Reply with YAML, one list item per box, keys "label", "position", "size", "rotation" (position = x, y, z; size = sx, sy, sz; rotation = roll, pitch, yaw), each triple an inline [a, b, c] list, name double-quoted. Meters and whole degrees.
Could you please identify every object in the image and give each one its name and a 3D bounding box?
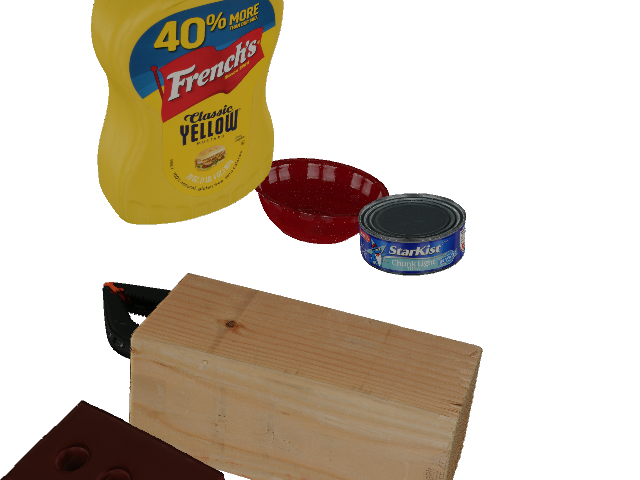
- label: "wood block"
  position: [-0.010, 0.100, 0.689]
  size: [0.206, 0.090, 0.090]
  rotation: [14, 30, 14]
- label: "tuna can"
  position: [0.073, -0.005, 0.856]
  size: [0.086, 0.034, 0.086]
  rotation: [-3, 27, 1]
- label: "clamp"
  position: [-0.125, 0.091, 1.003]
  size: [0.164, 0.036, 0.210]
  rotation: [-23, 42, -35]
- label: "mustard bottle"
  position: [-0.065, -0.097, 0.532]
  size: [0.096, 0.192, 0.058]
  rotation: [-19, 51, -24]
- label: "foam brick"
  position: [-0.081, 0.113, 0.436]
  size: [0.078, 0.051, 0.052]
  rotation: [21, 45, 25]
- label: "bowl"
  position: [-0.004, -0.040, 1.243]
  size: [0.162, 0.055, 0.162]
  rotation: [7, 26, -4]
